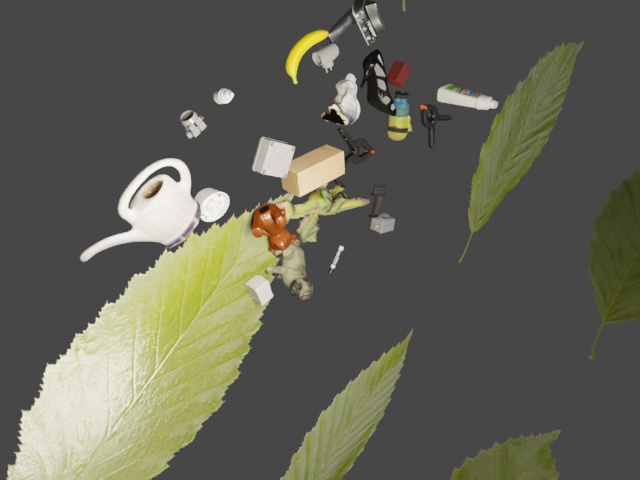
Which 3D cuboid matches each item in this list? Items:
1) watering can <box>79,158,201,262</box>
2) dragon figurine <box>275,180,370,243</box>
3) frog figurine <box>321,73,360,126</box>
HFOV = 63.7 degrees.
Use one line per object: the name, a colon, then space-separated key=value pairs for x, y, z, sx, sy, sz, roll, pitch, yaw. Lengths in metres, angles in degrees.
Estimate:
watering can: x=-0.448 y=-0.051 z=1.352 sx=0.351 sy=0.105 sz=0.220 roll=-55 pitch=140 yaw=-12
dragon figurine: x=0.006 y=-0.093 z=1.843 sx=0.408 sy=0.124 sz=0.240 roll=17 pitch=115 yaw=-47
frog figurine: x=0.091 y=-0.461 z=1.705 sx=0.161 sy=0.123 sz=0.135 roll=-58 pitch=174 yaw=-18
